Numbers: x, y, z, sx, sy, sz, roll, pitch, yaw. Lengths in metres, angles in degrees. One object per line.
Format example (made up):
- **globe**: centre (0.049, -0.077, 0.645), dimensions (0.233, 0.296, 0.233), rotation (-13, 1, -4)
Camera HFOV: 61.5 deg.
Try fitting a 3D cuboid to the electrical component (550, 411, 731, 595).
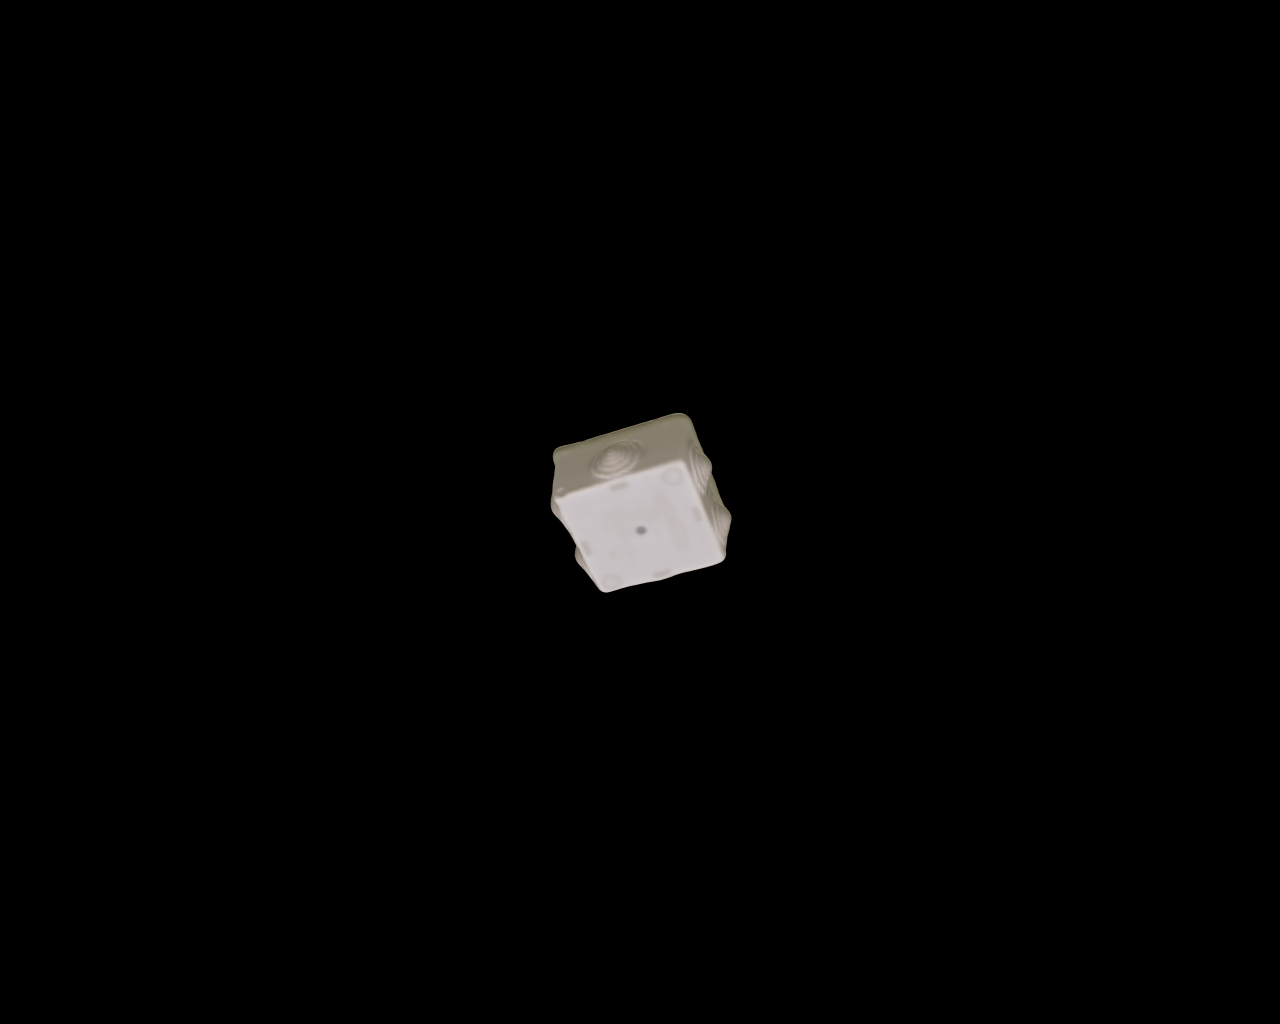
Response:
- **electrical component**: centre (0.001, -0.003, 0.650), dimensions (0.100, 0.099, 0.048), rotation (-15, 36, 11)
